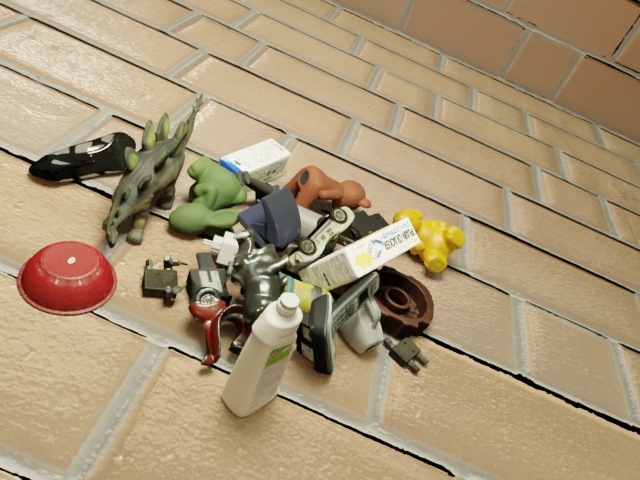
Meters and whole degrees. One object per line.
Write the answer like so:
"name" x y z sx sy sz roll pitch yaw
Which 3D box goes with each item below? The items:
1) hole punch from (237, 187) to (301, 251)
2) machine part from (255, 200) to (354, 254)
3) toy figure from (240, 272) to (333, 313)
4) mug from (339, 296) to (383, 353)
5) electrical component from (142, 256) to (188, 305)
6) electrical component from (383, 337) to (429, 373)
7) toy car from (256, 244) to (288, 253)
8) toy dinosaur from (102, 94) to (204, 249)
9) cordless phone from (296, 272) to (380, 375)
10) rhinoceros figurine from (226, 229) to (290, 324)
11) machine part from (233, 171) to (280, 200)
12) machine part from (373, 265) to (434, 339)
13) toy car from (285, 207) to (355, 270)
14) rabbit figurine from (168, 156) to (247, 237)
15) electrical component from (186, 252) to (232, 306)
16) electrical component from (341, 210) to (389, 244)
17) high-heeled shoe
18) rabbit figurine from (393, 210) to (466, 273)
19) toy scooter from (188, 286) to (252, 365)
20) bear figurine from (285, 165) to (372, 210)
"hole punch" -0.091 -0.042 1.125 0.116 0.092 0.142 52 28 0
"machine part" -0.037 -0.033 1.241 0.243 0.079 0.079 22 38 -2
"toy figure" -0.059 0.110 1.032 0.180 0.089 0.082 29 60 -21
"mug" 0.086 0.161 1.063 0.081 0.109 0.107 -7 61 -45
"electrical component" -0.290 0.073 1.002 0.078 0.045 0.102 12 39 -19
"electrical component" 0.174 0.227 1.095 0.094 0.021 0.063 41 40 21
"toy car" -0.121 0.033 1.136 0.089 0.053 0.202 37 36 -19
"toy dinosaur" -0.337 -0.153 1.119 0.105 0.198 0.472 23 39 -10
"cordless phone" 0.043 0.145 0.996 0.184 0.146 0.089 -36 51 -28
"rhinoceros figurine" -0.109 0.066 0.951 0.112 0.073 0.190 -7 57 -10
"machine part" -0.142 -0.119 1.251 0.138 0.084 0.039 27 66 -47
"machine part" 0.164 0.135 1.171 0.179 0.056 0.179 16 38 -13
"toy car" -0.002 -0.003 1.138 0.056 0.073 0.202 49 55 -6
"rabbit figurine" -0.247 -0.065 1.162 0.159 0.121 0.170 34 56 1
"electrical component" -0.218 0.081 1.029 0.075 0.047 0.119 -1 44 -30
"electrical component" 0.118 -0.016 1.323 0.115 0.058 0.134 -11 51 -40
"high-heeled shoe" -0.514 -0.180 1.185 0.145 0.086 0.249 -7 17 9
"rabbit figurine" 0.250 -0.024 1.331 0.173 0.122 0.162 31 14 -22
"toy scooter" -0.148 0.166 0.944 0.184 0.075 0.135 20 52 -19
"bear figurine" 0.022 -0.111 1.359 0.195 0.132 0.120 20 32 -38
